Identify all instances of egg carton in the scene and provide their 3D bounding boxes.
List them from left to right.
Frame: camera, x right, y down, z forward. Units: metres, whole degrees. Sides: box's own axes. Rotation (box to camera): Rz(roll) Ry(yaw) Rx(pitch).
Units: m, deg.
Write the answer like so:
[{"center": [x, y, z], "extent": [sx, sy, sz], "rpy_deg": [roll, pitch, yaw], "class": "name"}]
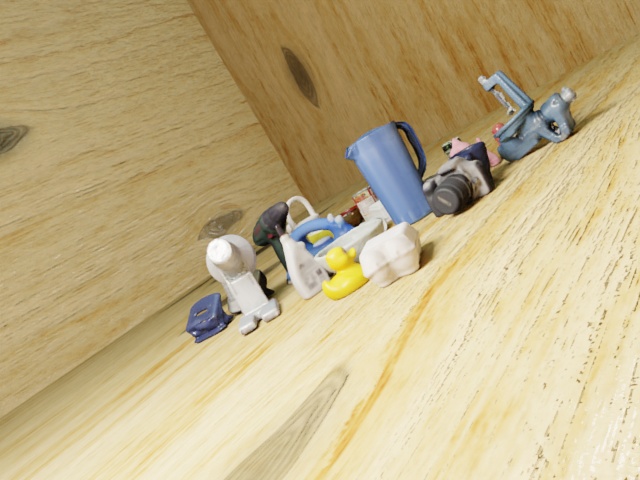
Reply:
[{"center": [0.128, 0.024, 1.019], "extent": [0.107, 0.069, 0.150], "rpy_deg": [-29, 7, 16], "class": "egg carton"}]

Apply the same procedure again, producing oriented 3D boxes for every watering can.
[{"center": [-0.042, -0.035, 1.677], "extent": [0.172, 0.194, 0.101], "rpy_deg": [-25, 9, 39], "class": "watering can"}]

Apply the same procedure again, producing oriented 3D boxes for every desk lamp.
[{"center": [-0.184, 0.087, 1.320], "extent": [0.118, 0.213, 0.203], "rpy_deg": [-31, 7, -4], "class": "desk lamp"}]

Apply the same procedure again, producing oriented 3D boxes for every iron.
[{"center": [0.013, 0.005, 1.367], "extent": [0.257, 0.141, 0.119], "rpy_deg": [-26, 9, 39], "class": "iron"}]

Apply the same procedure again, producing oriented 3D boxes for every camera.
[{"center": [0.275, -0.109, 1.224], "extent": [0.142, 0.101, 0.137], "rpy_deg": [-25, 9, 43], "class": "camera"}]

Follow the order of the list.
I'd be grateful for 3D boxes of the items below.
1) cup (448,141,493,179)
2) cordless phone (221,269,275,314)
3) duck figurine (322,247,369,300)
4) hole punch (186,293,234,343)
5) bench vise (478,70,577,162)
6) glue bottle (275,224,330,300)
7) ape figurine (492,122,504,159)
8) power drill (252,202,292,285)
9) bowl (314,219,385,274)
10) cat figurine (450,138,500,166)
[{"center": [0.352, -0.163, 1.306], "extent": [0.091, 0.095, 0.118], "rpy_deg": [-29, 7, 18], "class": "cup"}, {"center": [-0.221, 0.098, 1.528], "extent": [0.147, 0.185, 0.094], "rpy_deg": [-25, 9, 43], "class": "cordless phone"}, {"center": [0.041, 0.057, 1.096], "extent": [0.105, 0.086, 0.077], "rpy_deg": [-34, 7, -22], "class": "duck figurine"}, {"center": [-0.295, 0.201, 1.496], "extent": [0.108, 0.091, 0.101], "rpy_deg": [-29, 7, 19], "class": "hole punch"}, {"center": [0.477, -0.315, 1.333], "extent": [0.207, 0.220, 0.122], "rpy_deg": [-28, 8, 25], "class": "bench vise"}, {"center": [-0.048, 0.040, 1.240], "extent": [0.078, 0.173, 0.037], "rpy_deg": [-35, 8, -31], "class": "glue bottle"}, {"center": [0.479, -0.262, 1.487], "extent": [0.076, 0.092, 0.078], "rpy_deg": [-25, 9, 42], "class": "ape figurine"}, {"center": [-0.094, 0.010, 1.514], "extent": [0.076, 0.208, 0.229], "rpy_deg": [-35, 8, -30], "class": "power drill"}, {"center": [0.076, 0.027, 1.216], "extent": [0.167, 0.075, 0.167], "rpy_deg": [-30, 7, 4], "class": "bowl"}, {"center": [0.386, -0.219, 1.473], "extent": [0.128, 0.118, 0.067], "rpy_deg": [-35, 8, -30], "class": "cat figurine"}]
